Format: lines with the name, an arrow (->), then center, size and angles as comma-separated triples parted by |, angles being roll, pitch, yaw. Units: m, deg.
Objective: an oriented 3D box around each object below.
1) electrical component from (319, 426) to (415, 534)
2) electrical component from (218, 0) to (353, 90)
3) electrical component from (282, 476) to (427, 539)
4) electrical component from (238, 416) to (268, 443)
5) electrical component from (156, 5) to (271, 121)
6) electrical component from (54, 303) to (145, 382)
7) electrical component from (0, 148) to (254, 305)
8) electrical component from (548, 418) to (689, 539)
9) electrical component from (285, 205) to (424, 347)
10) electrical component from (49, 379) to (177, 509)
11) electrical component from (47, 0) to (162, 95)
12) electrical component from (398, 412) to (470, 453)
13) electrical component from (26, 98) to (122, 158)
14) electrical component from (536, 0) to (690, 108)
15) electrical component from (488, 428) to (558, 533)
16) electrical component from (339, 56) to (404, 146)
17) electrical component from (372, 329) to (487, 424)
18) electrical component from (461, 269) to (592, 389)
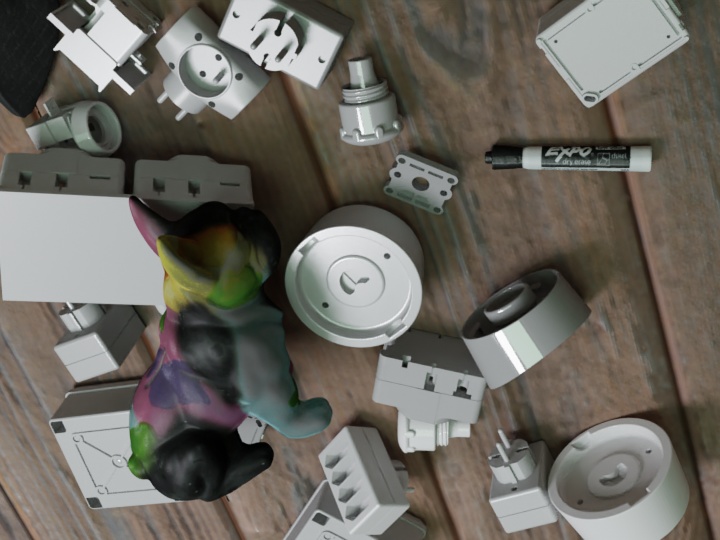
electrical component -> 0.017, 0.186, 0.954 | 0.076, 0.083, 0.047 | 11, 131, -40
electrical component -> -0.057, -0.165, 0.763 | 0.083, 0.075, 0.047 | 27, 122, -3
electrical component -> -0.011, 0.263, 1.007 | 0.109, 0.056, 0.108 | 29, 121, -4
electrical component -> -0.127, 0.120, 0.949 | 0.096, 0.061, 0.061 | 22, 119, -2
electrical component -> -0.121, -0.144, 0.808 | 0.077, 0.044, 0.079 | 44, 119, -13
electrical component -> -0.233, 0.043, 0.927 | 0.047, 0.065, 0.076 | -19, 113, 22
electrical component -> -0.182, -0.032, 0.843 | 0.186, 0.060, 0.105 | 2, 130, -11
electrical component -> 0.217, 0.181, 0.884 | 0.108, 0.108, 0.060 | -23, 118, 23
electrical component -> 0.000, 0.000, 0.853 | 0.108, 0.060, 0.108 | 5, 120, 9
electrical component -> -0.213, 0.160, 0.994 | 0.109, 0.056, 0.108 | -8, 117, 17
electrical component -> -0.187, -0.176, 0.806 | 0.081, 0.042, 0.064 | 43, 117, -13
electrical component -> 0.064, 0.134, 0.926 | 0.062, 0.048, 0.048 | 1, 119, 5
electrical component -> -0.224, -0.107, 0.852 | 0.055, 0.048, 0.066 | -12, 116, 27
electrical component -> 0.174, -0.167, 0.719 | 0.096, 0.061, 0.061 | -34, 107, 27
electrical component -> 0.134, 0.170, 0.917 | 0.047, 0.065, 0.076 | -20, 113, 22
electrical component -> 0.005, -0.125, 0.791 | 0.048, 0.048, 0.062 | -5, 112, 15
electrical component -> 0.060, 0.090, 0.897 | 0.089, 0.050, 0.055 | 12, 120, 5
electrical component -> 0.129, 0.046, 0.832 | 0.099, 0.099, 0.064 | -30, 103, 26
